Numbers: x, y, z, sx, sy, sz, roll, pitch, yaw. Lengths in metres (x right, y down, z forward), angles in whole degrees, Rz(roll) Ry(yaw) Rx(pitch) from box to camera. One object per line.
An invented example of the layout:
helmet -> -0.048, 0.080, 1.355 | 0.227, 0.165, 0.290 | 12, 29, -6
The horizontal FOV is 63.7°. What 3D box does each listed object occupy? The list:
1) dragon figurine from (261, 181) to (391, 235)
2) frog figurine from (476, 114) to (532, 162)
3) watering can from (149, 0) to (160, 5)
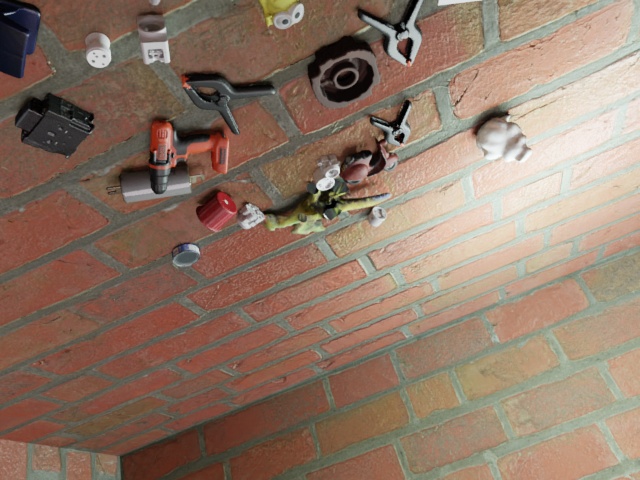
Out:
dragon figurine -> 0.005, -0.083, 1.649 | 0.411, 0.124, 0.239 | -3, 162, -20
frog figurine -> 0.545, -0.287, 1.536 | 0.122, 0.163, 0.135 | 13, 136, -37
watering can -> -0.176, -0.538, 0.834 | 0.225, 0.106, 0.339 | -4, 144, -23
